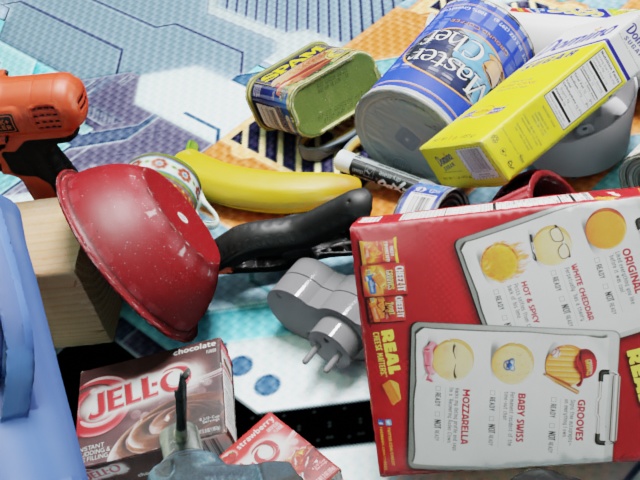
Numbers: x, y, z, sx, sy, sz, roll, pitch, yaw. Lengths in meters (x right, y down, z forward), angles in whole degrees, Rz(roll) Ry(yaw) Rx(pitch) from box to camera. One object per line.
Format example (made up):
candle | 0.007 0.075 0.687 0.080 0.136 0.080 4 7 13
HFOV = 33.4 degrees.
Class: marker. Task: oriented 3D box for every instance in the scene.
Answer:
marker | 0.068 -0.049 0.898 0.121 0.020 0.020 22 54 24

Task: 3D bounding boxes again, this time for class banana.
banana | -0.061 -0.054 0.937 0.198 0.037 0.069 17 52 30

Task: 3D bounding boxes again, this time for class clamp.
clamp | -0.006 0.001 0.838 0.172 0.120 0.039 -12 66 32

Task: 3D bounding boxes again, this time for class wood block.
wood block | -0.272 0.033 0.868 0.206 0.091 0.090 -6 44 10

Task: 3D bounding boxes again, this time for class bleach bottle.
bleach bottle | 0.212 -0.179 0.956 0.251 0.068 0.102 11 22 26

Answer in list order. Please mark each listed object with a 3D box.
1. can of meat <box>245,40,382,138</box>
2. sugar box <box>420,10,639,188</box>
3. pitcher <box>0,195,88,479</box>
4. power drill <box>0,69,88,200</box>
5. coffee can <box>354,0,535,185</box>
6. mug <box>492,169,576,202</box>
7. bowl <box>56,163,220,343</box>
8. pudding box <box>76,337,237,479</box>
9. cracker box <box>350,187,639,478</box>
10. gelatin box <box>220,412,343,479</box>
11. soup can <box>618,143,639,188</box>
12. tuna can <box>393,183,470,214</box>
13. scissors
can of meat | -0.005 -0.137 0.976 0.102 0.057 0.084 -33 27 -18
sugar box | 0.169 -0.107 0.816 0.176 0.048 0.093 -41 17 -17
pitcher | -0.228 0.092 0.700 0.145 0.149 0.243 -24 70 1
power drill | -0.262 -0.055 0.886 0.184 0.187 0.057 -2 45 12
coffee can | 0.108 -0.127 0.916 0.103 0.103 0.140 18 52 31
mug | 0.144 -0.001 0.768 0.082 0.093 0.117 -27 43 37
bowl | -0.124 -0.003 0.805 0.055 0.162 0.162 -37 43 8
pudding box | -0.117 0.125 0.765 0.113 0.039 0.090 -13 43 3
cracker box | 0.135 0.056 0.672 0.214 0.164 0.072 -6 8 10
gelatin box | -0.039 0.167 0.705 0.089 0.030 0.073 -38 47 -23
soup can | 0.287 -0.069 0.830 0.069 0.068 0.102 26 57 36
tuna can | 0.082 0.000 0.803 0.034 0.086 0.086 12 49 28
scissors | 0.075 -0.117 0.978 0.201 0.016 0.096 -28 43 -12
